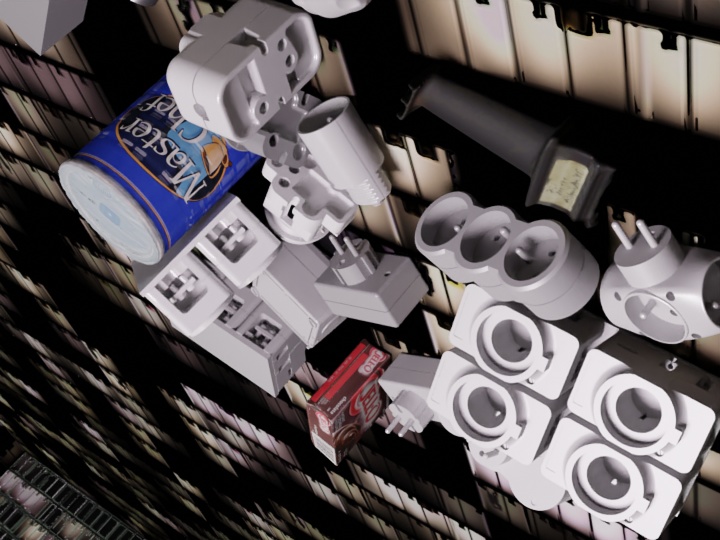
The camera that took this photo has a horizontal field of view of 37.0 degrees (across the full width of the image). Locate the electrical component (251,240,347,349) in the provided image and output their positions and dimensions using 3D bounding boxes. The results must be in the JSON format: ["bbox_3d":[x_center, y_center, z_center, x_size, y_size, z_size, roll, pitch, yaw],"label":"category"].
[{"bbox_3d":[-0.053,0.011,0.971,0.096,0.061,0.061,45,156,12],"label":"electrical component"}]

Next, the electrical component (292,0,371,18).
[{"bbox_3d":[-0.019,-0.171,0.640,0.043,0.043,0.062,53,154,-23],"label":"electrical component"}]

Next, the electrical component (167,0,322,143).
[{"bbox_3d":[-0.080,-0.137,0.719,0.059,0.095,0.053,25,151,31],"label":"electrical component"}]

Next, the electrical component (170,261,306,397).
[{"bbox_3d":[-0.132,0.055,1.146,0.150,0.061,0.089,32,154,20],"label":"electrical component"}]

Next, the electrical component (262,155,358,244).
[{"bbox_3d":[-0.043,-0.055,0.848,0.078,0.058,0.057,39,152,4],"label":"electrical component"}]

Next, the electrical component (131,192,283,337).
[{"bbox_3d":[-0.134,-0.011,0.924,0.060,0.105,0.186,46,176,-15],"label":"electrical component"}]

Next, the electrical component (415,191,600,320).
[{"bbox_3d":[0.103,-0.003,0.710,0.074,0.052,0.138,39,172,-37],"label":"electrical component"}]

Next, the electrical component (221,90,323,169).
[{"bbox_3d":[-0.068,-0.110,0.784,0.057,0.058,0.078,24,-175,37],"label":"electrical component"}]

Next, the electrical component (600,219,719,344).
[{"bbox_3d":[0.177,0.001,0.637,0.079,0.044,0.077,52,153,-22],"label":"electrical component"}]

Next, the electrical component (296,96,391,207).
[{"bbox_3d":[-0.006,-0.079,0.771,0.043,0.043,0.081,8,139,50],"label":"electrical component"}]

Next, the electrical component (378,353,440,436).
[{"bbox_3d":[0.052,0.121,0.973,0.083,0.075,0.047,3,135,54],"label":"electrical component"}]

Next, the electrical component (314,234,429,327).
[{"bbox_3d":[0.000,0.000,0.885,0.083,0.047,0.075,9,140,49],"label":"electrical component"}]

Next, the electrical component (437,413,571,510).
[{"bbox_3d":[0.114,0.140,0.881,0.138,0.074,0.052,43,115,27],"label":"electrical component"}]

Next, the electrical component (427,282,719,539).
[{"bbox_3d":[0.147,0.090,0.745,0.186,0.060,0.105,29,116,26],"label":"electrical component"}]
